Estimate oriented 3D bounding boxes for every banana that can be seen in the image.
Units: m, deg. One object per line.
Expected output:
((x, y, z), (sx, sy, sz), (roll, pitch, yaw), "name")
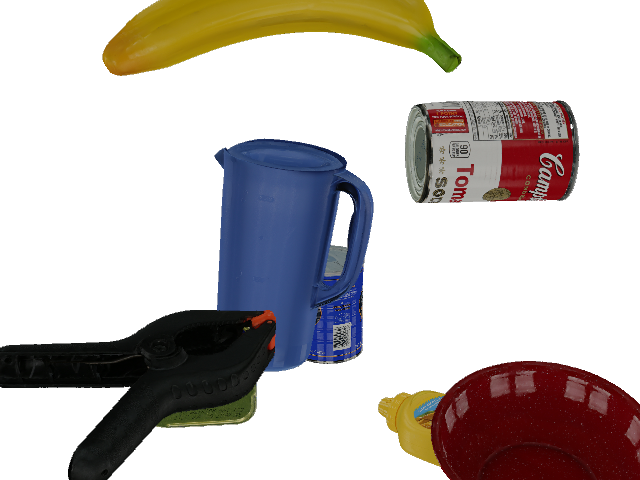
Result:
((-0.022, -0.124, 0.594), (0.197, 0.069, 0.037), (-4, -43, -9), "banana")

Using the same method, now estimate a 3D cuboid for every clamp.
((-0.092, 0.081, 0.606), (0.171, 0.039, 0.120), (-14, 40, -26), "clamp")

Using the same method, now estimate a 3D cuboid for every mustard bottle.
((0.133, 0.187, 1.027), (0.192, 0.058, 0.096), (15, 22, 42), "mustard bottle")

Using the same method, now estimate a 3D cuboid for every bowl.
((0.159, 0.159, 0.767), (0.162, 0.055, 0.162), (-1, 35, 1), "bowl")

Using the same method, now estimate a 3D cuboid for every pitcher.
((-0.041, 0.018, 1.168), (0.144, 0.243, 0.149), (0, 19, -22), "pitcher")

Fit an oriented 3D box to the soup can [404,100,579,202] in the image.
((0.113, -0.060, 0.718), (0.102, 0.068, 0.068), (-2, 0, -7), "soup can")

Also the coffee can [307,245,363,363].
((0.010, 0.090, 1.516), (0.103, 0.140, 0.103), (0, 20, 0), "coffee can")

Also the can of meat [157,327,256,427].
((-0.106, 0.115, 0.922), (0.102, 0.057, 0.084), (-3, 27, -7), "can of meat")
